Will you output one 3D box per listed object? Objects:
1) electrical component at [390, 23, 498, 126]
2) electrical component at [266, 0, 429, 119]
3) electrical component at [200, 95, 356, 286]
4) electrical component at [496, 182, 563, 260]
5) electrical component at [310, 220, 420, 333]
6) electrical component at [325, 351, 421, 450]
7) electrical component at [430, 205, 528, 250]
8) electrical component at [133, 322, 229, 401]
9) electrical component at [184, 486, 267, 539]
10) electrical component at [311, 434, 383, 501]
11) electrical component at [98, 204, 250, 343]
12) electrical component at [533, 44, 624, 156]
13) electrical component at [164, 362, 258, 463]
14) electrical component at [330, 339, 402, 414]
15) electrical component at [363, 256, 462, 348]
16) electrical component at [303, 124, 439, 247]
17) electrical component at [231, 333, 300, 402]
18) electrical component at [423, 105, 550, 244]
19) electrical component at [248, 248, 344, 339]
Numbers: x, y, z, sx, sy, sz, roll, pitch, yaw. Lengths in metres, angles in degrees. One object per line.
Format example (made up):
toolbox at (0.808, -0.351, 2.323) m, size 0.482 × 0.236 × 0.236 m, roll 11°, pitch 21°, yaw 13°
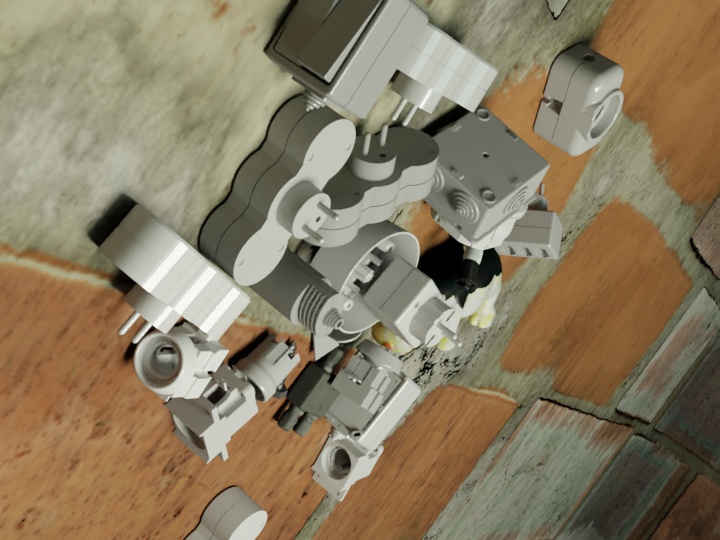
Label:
electrical component at (0.047, -0.143, 0.810) m, size 0.073 × 0.052 × 0.138 m, roll -59°, pitch 153°, yaw 11°
electrical component at (-0.013, -0.147, 0.696) m, size 0.096 × 0.062 × 0.061 m, roll -57°, pitch 154°, yaw 8°
electrical component at (-0.046, -0.047, 0.751) m, size 0.138 × 0.074 × 0.052 m, roll -56°, pitch 154°, yaw 6°
electrical component at (0.175, -0.056, 1.119) m, size 0.047 × 0.066 × 0.076 m, roll 40°, pitch 58°, yaw -64°
electrical component at (0.000, 0.000, 0.888) m, size 0.099 × 0.064 × 0.099 m, roll -49°, pitch 166°, yaw -17°
electrical component at (0.006, 0.133, 1.071) m, size 0.096 × 0.062 × 0.061 m, roll -51°, pitch 153°, yaw -4°
electrical component at (0.108, -0.060, 0.981) m, size 0.080 × 0.080 × 0.051 m, roll -16°, pitch 141°, yaw -51°
electrical component at (-0.133, 0.066, 0.783) m, size 0.066 × 0.048 × 0.055 m, roll -56°, pitch 161°, yaw 8°
electrical component at (-0.132, 0.282, 1.016) m, size 0.138 × 0.074 × 0.052 m, roll -55°, pitch 154°, yaw 5°
electrical component at (-0.011, 0.200, 1.148) m, size 0.064 × 0.042 × 0.081 m, roll -4°, pitch 127°, yaw -59°
electrical component at (-0.131, 0.017, 0.716) m, size 0.073 × 0.052 × 0.138 m, roll -50°, pitch 154°, yaw -6°
electrical component at (0.216, -0.163, 1.050) m, size 0.054 × 0.059 × 0.095 m, roll -32°, pitch 147°, yaw -36°
electrical component at (-0.117, 0.113, 0.869) m, size 0.064 × 0.042 × 0.081 m, roll -40°, pitch 152°, yaw -26°
electrical component at (0.008, 0.098, 1.009) m, size 0.055 × 0.048 × 0.066 m, roll -57°, pitch 157°, yaw -6°
electrical component at (0.052, 0.037, 0.882) m, size 0.047 × 0.077 × 0.065 m, roll -50°, pitch 153°, yaw -7°
electrical component at (0.007, -0.079, 0.823) m, size 0.138 × 0.052 × 0.073 m, roll -32°, pitch 147°, yaw -36°
electrical component at (-0.078, 0.080, 0.897) m, size 0.046 × 0.040 × 0.040 m, roll -46°, pitch 153°, yaw -26°
electrical component at (0.101, -0.084, 0.918) m, size 0.100 × 0.100 × 0.048 m, roll -36°, pitch 162°, yaw -30°
electrical component at (-0.044, 0.019, 0.827) m, size 0.043 × 0.081 × 0.043 m, roll -38°, pitch 150°, yaw -27°
